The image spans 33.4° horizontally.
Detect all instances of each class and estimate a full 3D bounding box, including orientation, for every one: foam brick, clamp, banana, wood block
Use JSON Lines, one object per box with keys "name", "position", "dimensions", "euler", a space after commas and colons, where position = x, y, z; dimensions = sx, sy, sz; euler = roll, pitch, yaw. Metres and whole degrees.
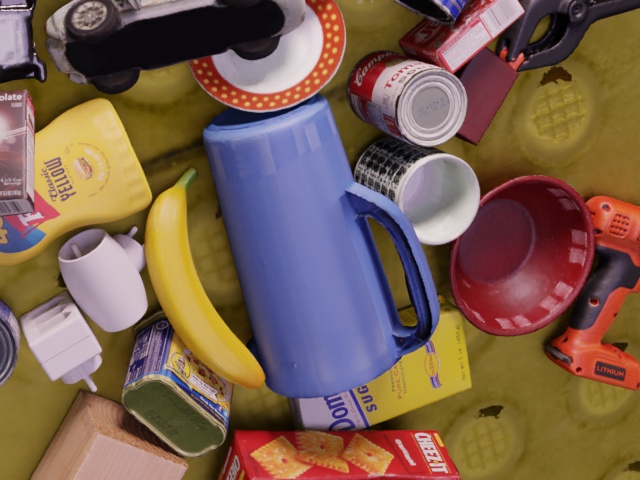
{"name": "foam brick", "position": [0.131, -0.135, 0.965], "dimensions": [0.051, 0.053, 0.078], "euler": [28, 96, -28]}
{"name": "clamp", "position": [0.227, -0.227, 0.982], "dimensions": [0.171, 0.039, 0.120], "euler": [-37, 117, -7]}
{"name": "banana", "position": [-0.104, 0.040, 0.895], "dimensions": [0.069, 0.037, 0.198], "euler": [-18, 93, -19]}
{"name": "wood block", "position": [-0.211, 0.249, 0.927], "dimensions": [0.090, 0.090, 0.206], "euler": [27, 96, -28]}

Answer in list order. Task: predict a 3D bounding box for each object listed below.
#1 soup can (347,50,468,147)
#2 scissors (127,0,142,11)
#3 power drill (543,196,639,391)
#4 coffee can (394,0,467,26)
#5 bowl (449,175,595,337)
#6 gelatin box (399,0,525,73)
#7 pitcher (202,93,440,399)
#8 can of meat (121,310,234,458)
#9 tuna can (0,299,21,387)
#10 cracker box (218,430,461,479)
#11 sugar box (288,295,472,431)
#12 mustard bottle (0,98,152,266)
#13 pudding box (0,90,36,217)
{"name": "soup can", "position": [0.074, -0.122, 0.916], "dimensions": [0.068, 0.102, 0.068], "euler": [-7, 110, -20]}
{"name": "scissors", "position": [-0.181, -0.266, 0.768], "dimensions": [0.096, 0.016, 0.202], "euler": [-2, 85, -23]}
{"name": "power drill", "position": [0.326, 0.058, 1.111], "dimensions": [0.184, 0.057, 0.188], "euler": [15, 98, -23]}
{"name": "coffee can", "position": [0.103, -0.264, 0.881], "dimensions": [0.102, 0.103, 0.140], "euler": [29, 94, -28]}
{"name": "bowl", "position": [0.184, 0.010, 1.033], "dimensions": [0.161, 0.055, 0.162], "euler": [-7, 110, -21]}
{"name": "gelatin box", "position": [0.122, -0.186, 0.932], "dimensions": [0.089, 0.073, 0.030], "euler": [-40, 117, -6]}
{"name": "pitcher", "position": [-0.006, 0.001, 0.905], "dimensions": [0.149, 0.145, 0.243], "euler": [-22, 111, -15]}
{"name": "can of meat", "position": [-0.120, 0.124, 0.917], "dimensions": [0.058, 0.084, 0.102], "euler": [-32, 119, 23]}
{"name": "tuna can", "position": [-0.286, 0.083, 0.861], "dimensions": [0.086, 0.034, 0.086], "euler": [-3, 110, -8]}
{"name": "cracker box", "position": [0.004, 0.260, 1.008], "dimensions": [0.213, 0.072, 0.164], "euler": [6, 123, -24]}
{"name": "sugar box", "position": [0.055, 0.126, 1.023], "dimensions": [0.176, 0.048, 0.093], "euler": [-20, 114, -17]}
{"name": "mustard bottle", "position": [-0.236, -0.034, 0.837], "dimensions": [0.191, 0.058, 0.096], "euler": [-25, 98, -12]}
{"name": "pudding box", "position": [-0.269, -0.061, 0.788], "dimensions": [0.113, 0.039, 0.090], "euler": [-3, 70, -6]}
